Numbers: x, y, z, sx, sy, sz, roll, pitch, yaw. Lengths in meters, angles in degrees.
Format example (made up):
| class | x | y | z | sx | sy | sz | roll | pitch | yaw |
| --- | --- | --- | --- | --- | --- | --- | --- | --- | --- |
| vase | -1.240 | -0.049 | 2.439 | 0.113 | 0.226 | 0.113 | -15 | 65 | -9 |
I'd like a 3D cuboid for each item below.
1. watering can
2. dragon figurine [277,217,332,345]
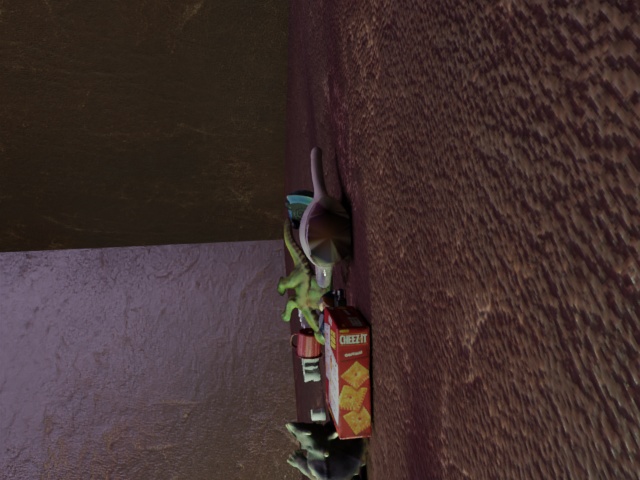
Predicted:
| class | x | y | z | sx | sy | sz | roll | pitch | yaw |
| --- | --- | --- | --- | --- | --- | --- | --- | --- | --- |
| watering can | 0.004 | -0.060 | 1.199 | 0.224 | 0.104 | 0.348 | 162 | 105 | -82 |
| dragon figurine | -0.028 | 0.120 | 1.538 | 0.241 | 0.122 | 0.412 | -14 | 83 | 56 |
